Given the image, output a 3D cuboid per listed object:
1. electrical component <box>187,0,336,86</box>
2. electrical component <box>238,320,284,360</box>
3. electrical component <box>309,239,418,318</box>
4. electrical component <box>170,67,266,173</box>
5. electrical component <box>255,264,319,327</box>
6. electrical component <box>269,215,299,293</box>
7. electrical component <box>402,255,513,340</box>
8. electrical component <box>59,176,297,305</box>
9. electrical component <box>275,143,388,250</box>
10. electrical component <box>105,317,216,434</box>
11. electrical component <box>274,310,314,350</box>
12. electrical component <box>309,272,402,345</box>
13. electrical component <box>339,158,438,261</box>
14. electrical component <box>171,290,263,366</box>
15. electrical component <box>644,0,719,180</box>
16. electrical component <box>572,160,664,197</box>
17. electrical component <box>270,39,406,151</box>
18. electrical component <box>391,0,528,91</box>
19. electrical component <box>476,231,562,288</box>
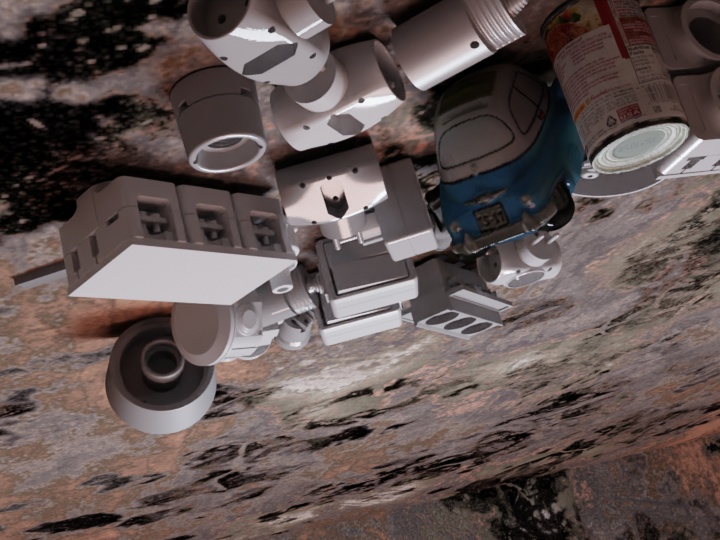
[{"bbox_3d":[-0.040,-0.141,0.589,0.079,0.043,0.077,-25,158,25],"label":"electrical component"},{"bbox_3d":[-0.111,0.060,1.080,0.066,0.048,0.055,-8,152,-20],"label":"electrical component"},{"bbox_3d":[0.000,0.000,0.974,0.096,0.061,0.061,-15,160,-1],"label":"electrical component"},{"bbox_3d":[-0.088,-0.093,0.679,0.055,0.047,0.055,-14,160,-5],"label":"electrical component"},{"bbox_3d":[-0.074,0.025,1.013,0.081,0.043,0.043,-21,160,16],"label":"electrical component"},{"bbox_3d":[-0.071,-0.012,0.889,0.048,0.062,0.048,-14,161,-5],"label":"electrical component"},{"bbox_3d":[0.097,0.030,1.125,0.079,0.063,0.121,-25,158,26],"label":"electrical component"},{"bbox_3d":[-0.137,-0.022,0.812,0.150,0.061,0.089,5,152,-45],"label":"electrical component"},{"bbox_3d":[-0.017,-0.050,0.821,0.077,0.043,0.079,-16,124,1],"label":"electrical component"},{"bbox_3d":[-0.190,0.096,1.034,0.108,0.108,0.060,-9,153,-17],"label":"electrical component"},{"bbox_3d":[-0.068,0.056,1.110,0.040,0.040,0.046,-9,154,-18],"label":"electrical component"},{"bbox_3d":[0.001,0.027,1.047,0.096,0.061,0.061,-15,160,-1],"label":"electrical component"},{"bbox_3d":[0.016,-0.042,0.865,0.077,0.065,0.047,-17,160,5],"label":"electrical component"},{"bbox_3d":[-0.130,0.046,0.978,0.080,0.080,0.051,-31,161,36],"label":"electrical component"},{"bbox_3d":[0.284,-0.132,0.763,0.186,0.105,0.060,-7,159,-22],"label":"electrical component"},{"bbox_3d":[0.192,-0.097,0.850,0.099,0.064,0.099,-14,160,-5],"label":"electrical component"},{"bbox_3d":[-0.022,-0.115,0.674,0.077,0.043,0.079,-23,159,20],"label":"electrical component"},{"bbox_3d":[0.064,-0.147,0.653,0.081,0.043,0.043,-25,158,25],"label":"electrical component"},{"bbox_3d":[0.170,-0.018,1.079,0.077,0.044,0.079,-4,157,-29],"label":"electrical component"}]
